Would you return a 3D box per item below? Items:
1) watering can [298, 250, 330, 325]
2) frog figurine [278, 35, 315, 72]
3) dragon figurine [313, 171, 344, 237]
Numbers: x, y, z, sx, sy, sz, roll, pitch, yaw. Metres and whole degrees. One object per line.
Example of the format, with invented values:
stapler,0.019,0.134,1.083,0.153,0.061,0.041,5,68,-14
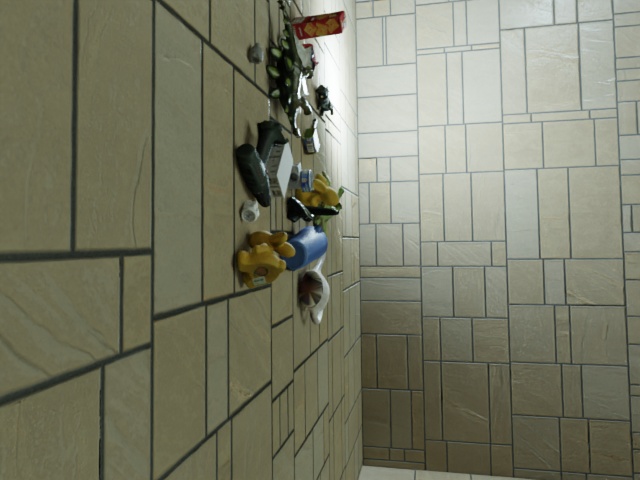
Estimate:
watering can,-0.016,0.176,2.164,0.104,0.352,0.221,-1,-16,13
frog figurine,-0.105,-0.696,1.933,0.158,0.138,0.123,16,-8,-39
dragon figurine,0.007,-0.117,2.329,0.122,0.404,0.246,15,21,16
